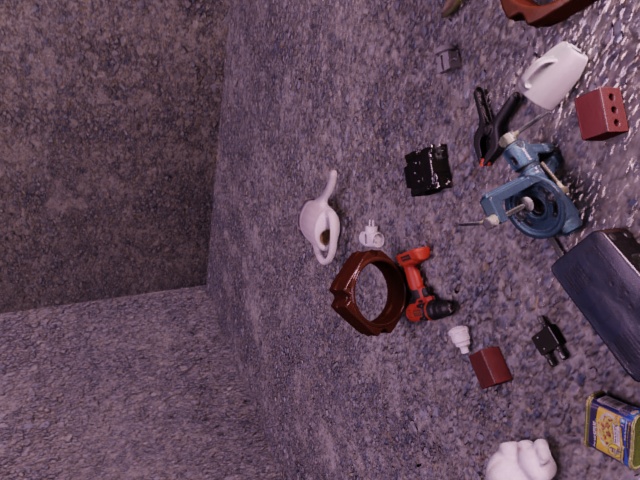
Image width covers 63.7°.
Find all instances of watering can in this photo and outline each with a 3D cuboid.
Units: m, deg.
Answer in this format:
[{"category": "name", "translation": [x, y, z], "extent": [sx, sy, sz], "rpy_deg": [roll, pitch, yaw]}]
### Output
[{"category": "watering can", "translation": [0.005, -0.090, 1.782], "extent": [0.227, 0.104, 0.343], "rpy_deg": [33, 125, 58]}]

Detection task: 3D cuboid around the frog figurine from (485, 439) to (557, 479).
[{"category": "frog figurine", "translation": [0.411, 0.477, 1.042], "extent": [0.155, 0.123, 0.141], "rpy_deg": [97, 173, -48]}]

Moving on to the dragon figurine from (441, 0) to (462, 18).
[{"category": "dragon figurine", "translation": [0.275, -0.604, 0.994], "extent": [0.124, 0.244, 0.401], "rpy_deg": [64, 146, 26]}]
